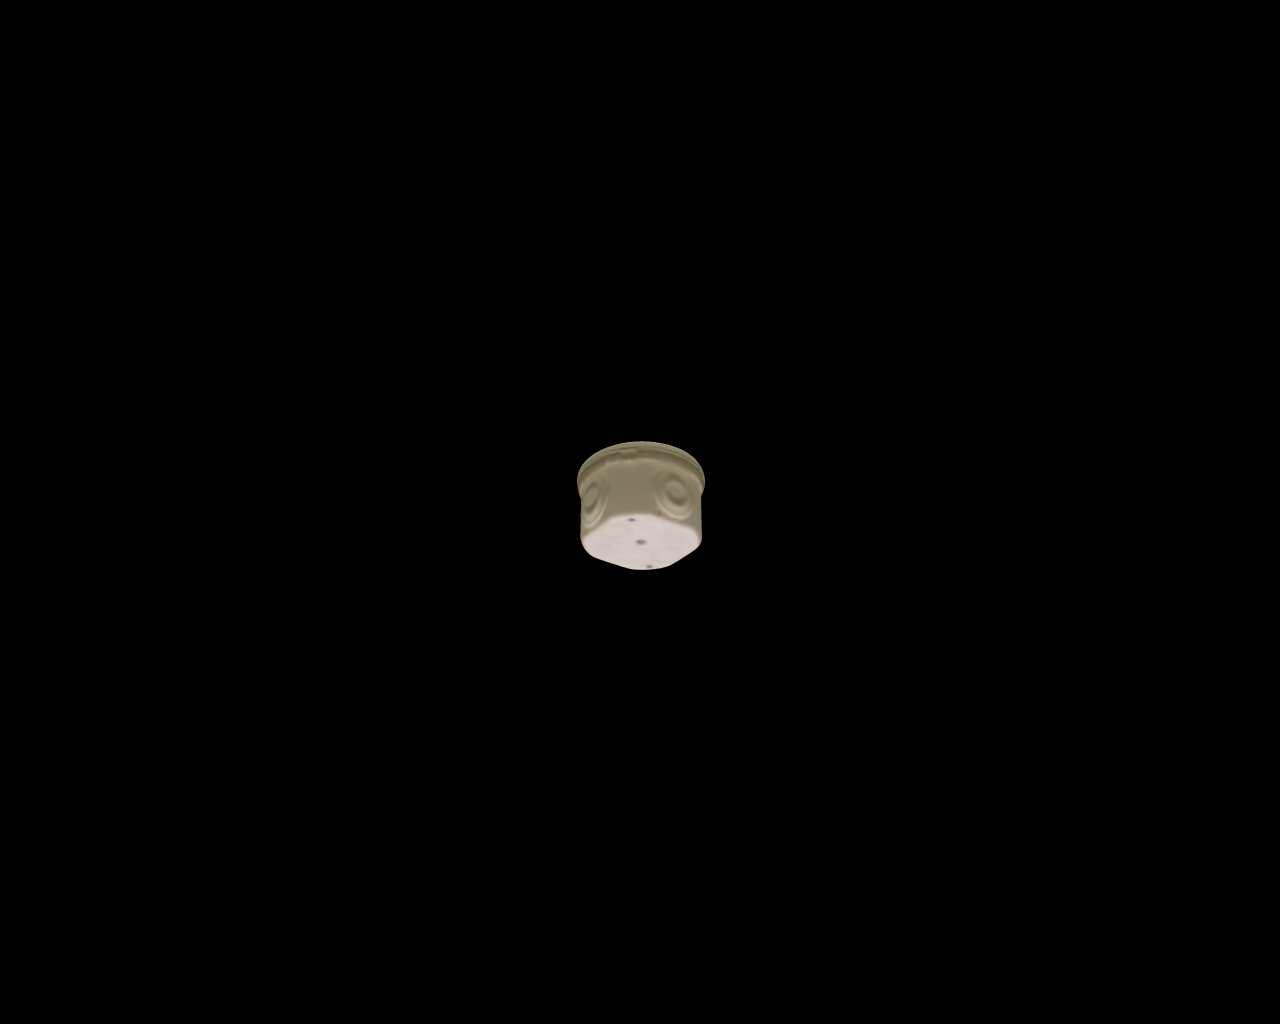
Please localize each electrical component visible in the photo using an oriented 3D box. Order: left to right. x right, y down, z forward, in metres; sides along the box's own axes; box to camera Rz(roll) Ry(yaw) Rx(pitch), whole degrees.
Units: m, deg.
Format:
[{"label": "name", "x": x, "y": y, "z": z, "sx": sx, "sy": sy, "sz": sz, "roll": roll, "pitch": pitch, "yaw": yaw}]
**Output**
[{"label": "electrical component", "x": 0.001, "y": -0.003, "z": 0.650, "sx": 0.080, "sy": 0.051, "sz": 0.080, "roll": 0, "pitch": -31, "yaw": 0}]
